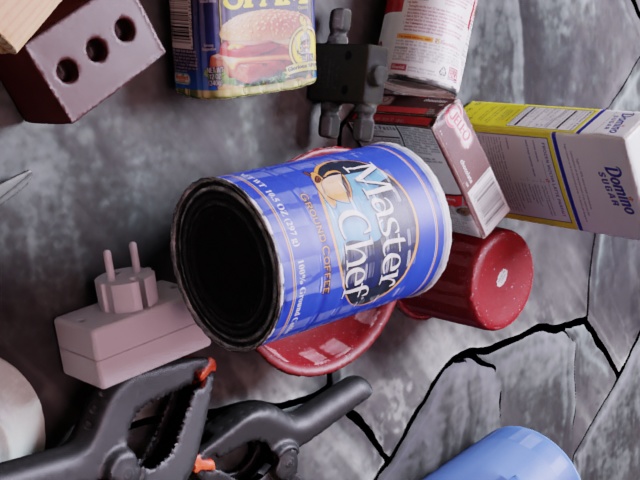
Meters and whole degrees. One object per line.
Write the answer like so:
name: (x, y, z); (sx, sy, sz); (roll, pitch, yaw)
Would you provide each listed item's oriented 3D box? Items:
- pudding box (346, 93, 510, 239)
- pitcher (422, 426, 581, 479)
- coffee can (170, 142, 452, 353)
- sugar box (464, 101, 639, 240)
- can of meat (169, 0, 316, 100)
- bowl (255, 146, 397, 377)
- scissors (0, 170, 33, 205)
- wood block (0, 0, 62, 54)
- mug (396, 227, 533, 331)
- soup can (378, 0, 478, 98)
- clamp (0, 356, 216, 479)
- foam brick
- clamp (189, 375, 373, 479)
pudding box: (0.081, -0.057, 0.804); (0.039, 0.090, 0.113); (-47, 127, -25)
pitcher: (0.114, 0.244, 0.860); (0.242, 0.149, 0.145); (-27, 110, -40)
coffee can: (-0.004, 0.001, 0.647); (0.140, 0.103, 0.103); (-15, 108, -40)
sugar box: (0.186, -0.058, 0.841); (0.048, 0.177, 0.093); (-41, 123, -30)
can of meat: (-0.049, -0.139, 0.689); (0.101, 0.058, 0.084); (-15, 111, -40)
bowl: (-0.012, 0.012, 0.752); (0.161, 0.055, 0.162); (-10, 105, -42)
scissors: (-0.234, 0.035, 0.577); (0.201, 0.016, 0.096); (-24, 115, -38)
wood block: (-0.146, -0.205, 0.562); (0.206, 0.090, 0.090); (-56, 131, -20)
mug: (0.125, 0.028, 0.866); (0.117, 0.082, 0.093); (7, 93, -43)
soup can: (0.081, -0.162, 0.798); (0.068, 0.069, 0.102); (11, 91, -44)
clamp: (-0.129, 0.155, 0.662); (0.209, 0.036, 0.164); (-44, 121, -41)
foam brick: (-0.141, -0.109, 0.611); (0.078, 0.051, 0.053); (-45, 125, -28)
clamp: (-0.030, 0.166, 0.778); (0.171, 0.039, 0.120); (-3, 95, -39)
